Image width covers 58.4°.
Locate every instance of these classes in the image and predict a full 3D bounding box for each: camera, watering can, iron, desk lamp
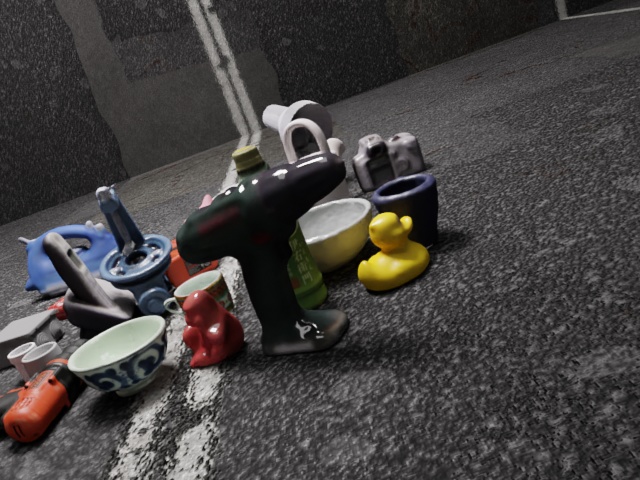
[{"bbox_3d":[0.129,-0.180,1.213,0.143,0.101,0.136,-21,18,-3],"label":"camera"},{"bbox_3d":[-0.009,-0.138,1.089,0.100,0.194,0.173,-14,19,19],"label":"watering can"},{"bbox_3d":[-0.534,0.025,1.267,0.258,0.142,0.118,-18,18,8],"label":"iron"},{"bbox_3d":[-0.050,-0.211,1.311,0.118,0.214,0.202,-30,20,-25],"label":"desk lamp"}]

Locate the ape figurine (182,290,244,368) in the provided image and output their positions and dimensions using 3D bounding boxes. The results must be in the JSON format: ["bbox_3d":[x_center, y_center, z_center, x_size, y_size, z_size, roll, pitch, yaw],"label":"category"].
[{"bbox_3d":[-0.137,0.103,0.696,0.076,0.092,0.077,-28,20,-21],"label":"ape figurine"}]

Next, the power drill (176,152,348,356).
[{"bbox_3d":[-0.046,0.022,0.646,0.229,0.209,0.076,-11,20,26],"label":"power drill"}]

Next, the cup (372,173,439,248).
[{"bbox_3d":[0.129,-0.039,0.818,0.091,0.095,0.117,-18,18,7],"label":"cup"}]

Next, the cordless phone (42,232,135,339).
[{"bbox_3d":[-0.377,0.061,0.925,0.094,0.185,0.147,-24,19,-11],"label":"cordless phone"}]

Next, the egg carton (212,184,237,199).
[{"bbox_3d":[-0.190,-0.088,1.338,0.107,0.069,0.150,-13,20,22],"label":"egg carton"}]

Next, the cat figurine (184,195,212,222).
[{"bbox_3d":[-0.188,-0.032,1.097,0.127,0.118,0.067,-13,20,21],"label":"cat figurine"}]

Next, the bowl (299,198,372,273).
[{"bbox_3d":[0.008,0.003,0.858,0.167,0.075,0.167,-18,18,7],"label":"bowl"}]

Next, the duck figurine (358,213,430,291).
[{"bbox_3d":[0.087,0.009,0.738,0.105,0.086,0.077,-30,21,-27],"label":"duck figurine"}]

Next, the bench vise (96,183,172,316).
[{"bbox_3d":[-0.327,0.011,0.958,0.122,0.220,0.206,-31,21,-30],"label":"bench vise"}]
